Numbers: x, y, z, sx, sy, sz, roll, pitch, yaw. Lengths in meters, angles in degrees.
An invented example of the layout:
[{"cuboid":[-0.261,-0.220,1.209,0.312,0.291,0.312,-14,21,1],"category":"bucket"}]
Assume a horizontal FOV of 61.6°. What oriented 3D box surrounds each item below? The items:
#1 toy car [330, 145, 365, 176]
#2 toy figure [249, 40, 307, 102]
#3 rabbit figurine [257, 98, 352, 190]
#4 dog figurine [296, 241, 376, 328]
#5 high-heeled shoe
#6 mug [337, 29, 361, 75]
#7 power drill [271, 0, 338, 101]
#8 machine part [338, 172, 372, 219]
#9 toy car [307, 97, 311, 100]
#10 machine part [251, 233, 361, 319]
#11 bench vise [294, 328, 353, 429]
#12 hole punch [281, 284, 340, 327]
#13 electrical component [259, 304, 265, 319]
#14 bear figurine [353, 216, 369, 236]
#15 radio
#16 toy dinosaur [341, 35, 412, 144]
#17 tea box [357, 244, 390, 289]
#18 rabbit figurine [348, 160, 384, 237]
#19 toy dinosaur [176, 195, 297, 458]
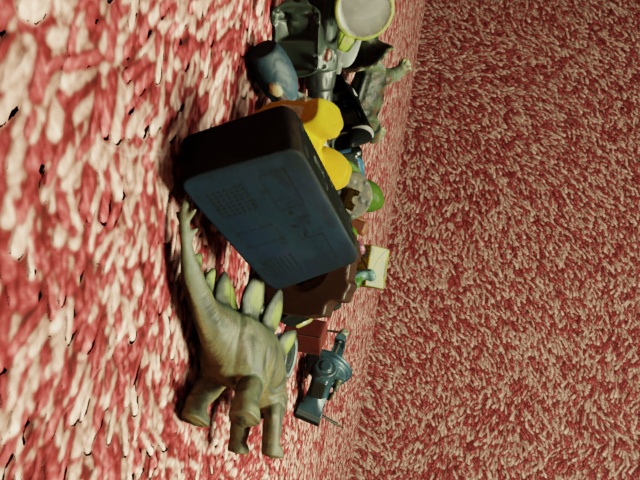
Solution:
[{"cuboid":[0.043,-0.145,1.203,0.103,0.109,0.161,-146,-131,-75],"category":"toy car"},{"cuboid":[-0.047,-0.206,0.760,0.064,0.058,0.154,-56,140,-23],"category":"toy figure"},{"cuboid":[-0.029,-0.108,0.744,0.173,0.163,0.122,19,77,-55],"category":"rabbit figurine"},{"cuboid":[0.000,0.087,1.130,0.219,0.192,0.108,-35,119,-33],"category":"dog figurine"},{"cuboid":[0.046,-0.262,1.053,0.249,0.086,0.145,-94,167,-70],"category":"high-heeled shoe"},{"cuboid":[0.044,-0.381,1.073,0.107,0.081,0.109,74,19,-79],"category":"mug"},{"cuboid":[-0.013,-0.303,0.871,0.207,0.086,0.231,-43,138,-65],"category":"power drill"},{"cuboid":[0.026,-0.085,0.903,0.243,0.079,0.079,-137,-130,-72],"category":"machine part"},{"cuboid":[-0.033,-0.182,0.911,0.202,0.053,0.089,12,96,-81],"category":"toy car"},{"cuboid":[-0.023,0.039,0.838,0.056,0.180,0.179,26,72,-73],"category":"machine part"},{"cuboid":[0.020,0.325,1.320,0.241,0.129,0.223,-61,157,-44],"category":"bench vise"},{"cuboid":[-0.025,0.090,0.961,0.142,0.116,0.092,61,7,-69],"category":"hole punch"},{"cuboid":[-0.095,0.140,0.905,0.094,0.021,0.063,69,32,-66],"category":"electrical component"},{"cuboid":[0.079,-0.053,1.332,0.195,0.132,0.120,46,57,-67],"category":"bear figurine"},{"cuboid":[-0.047,-0.039,0.620,0.229,0.131,0.073,57,19,-51],"category":"radio"},{"cuboid":[0.104,-0.333,1.305,0.192,0.131,0.404,-26,137,-46],"category":"toy dinosaur"},{"cuboid":[0.077,0.060,1.279,0.068,0.170,0.098,15,83,-42],"category":"tea box"},{"cuboid":[0.052,-0.085,1.121,0.170,0.121,0.159,-24,100,-29],"category":"rabbit figurine"},{"cuboid":[-0.106,0.148,0.703,0.470,0.105,0.198,77,17,-51],"category":"toy dinosaur"}]
